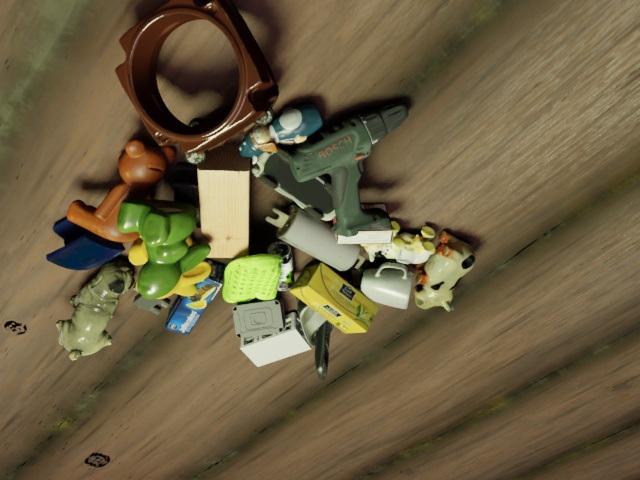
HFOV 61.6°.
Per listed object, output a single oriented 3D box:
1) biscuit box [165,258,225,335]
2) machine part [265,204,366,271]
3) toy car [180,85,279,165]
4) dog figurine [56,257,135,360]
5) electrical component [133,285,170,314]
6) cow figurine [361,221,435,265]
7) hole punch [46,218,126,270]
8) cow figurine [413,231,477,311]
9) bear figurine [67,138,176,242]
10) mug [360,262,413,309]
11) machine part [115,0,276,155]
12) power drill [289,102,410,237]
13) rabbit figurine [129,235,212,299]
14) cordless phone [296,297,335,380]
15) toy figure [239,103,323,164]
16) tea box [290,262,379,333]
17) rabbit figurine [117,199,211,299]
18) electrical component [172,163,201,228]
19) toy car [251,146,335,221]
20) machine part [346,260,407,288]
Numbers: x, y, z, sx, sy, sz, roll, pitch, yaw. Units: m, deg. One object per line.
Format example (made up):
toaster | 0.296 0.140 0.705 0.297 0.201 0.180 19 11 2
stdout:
biscuit box | -0.282 0.130 1.206 0.059 0.063 0.202 22 126 -21
machine part | -0.002 -0.003 1.101 0.243 0.079 0.079 28 124 -26
toy car | -0.151 -0.196 0.909 0.202 0.089 0.053 -26 128 16
dog figurine | -0.471 0.145 1.137 0.121 0.172 0.190 17 136 -32
electrical component | -0.394 0.135 1.228 0.063 0.021 0.094 -35 126 24
cow figurine | 0.153 0.013 1.137 0.167 0.068 0.098 8 145 -10
hole punch | -0.464 0.013 1.071 0.142 0.092 0.115 -27 132 14
cow figurine | 0.276 0.082 1.201 0.127 0.085 0.194 22 126 -15
bear figurine | -0.356 -0.100 0.975 0.132 0.120 0.195 26 105 26
mug | 0.142 0.093 1.150 0.107 0.081 0.109 7 137 8
machine part | -0.187 -0.246 0.807 0.201 0.087 0.201 -26 100 17
power drill | 0.072 -0.118 0.967 0.232 0.086 0.207 -20 122 -7
rabbit figurine | -0.308 0.056 1.065 0.162 0.173 0.122 30 119 -22
cordless phone | -0.008 0.211 1.221 0.089 0.184 0.146 -7 132 7
toy figure | -0.073 -0.188 0.932 0.154 0.064 0.057 -24 136 0
tea box | 0.031 0.129 1.165 0.169 0.068 0.098 39 156 -13
rabbit figurine | -0.281 0.017 0.956 0.121 0.159 0.170 17 105 24
electrical component | -0.248 -0.079 1.017 0.048 0.075 0.119 3 135 -7
toy car | -0.039 -0.106 1.014 0.201 0.056 0.073 33 98 -28
machine part | 0.127 0.074 1.210 0.139 0.039 0.084 -10 124 7
